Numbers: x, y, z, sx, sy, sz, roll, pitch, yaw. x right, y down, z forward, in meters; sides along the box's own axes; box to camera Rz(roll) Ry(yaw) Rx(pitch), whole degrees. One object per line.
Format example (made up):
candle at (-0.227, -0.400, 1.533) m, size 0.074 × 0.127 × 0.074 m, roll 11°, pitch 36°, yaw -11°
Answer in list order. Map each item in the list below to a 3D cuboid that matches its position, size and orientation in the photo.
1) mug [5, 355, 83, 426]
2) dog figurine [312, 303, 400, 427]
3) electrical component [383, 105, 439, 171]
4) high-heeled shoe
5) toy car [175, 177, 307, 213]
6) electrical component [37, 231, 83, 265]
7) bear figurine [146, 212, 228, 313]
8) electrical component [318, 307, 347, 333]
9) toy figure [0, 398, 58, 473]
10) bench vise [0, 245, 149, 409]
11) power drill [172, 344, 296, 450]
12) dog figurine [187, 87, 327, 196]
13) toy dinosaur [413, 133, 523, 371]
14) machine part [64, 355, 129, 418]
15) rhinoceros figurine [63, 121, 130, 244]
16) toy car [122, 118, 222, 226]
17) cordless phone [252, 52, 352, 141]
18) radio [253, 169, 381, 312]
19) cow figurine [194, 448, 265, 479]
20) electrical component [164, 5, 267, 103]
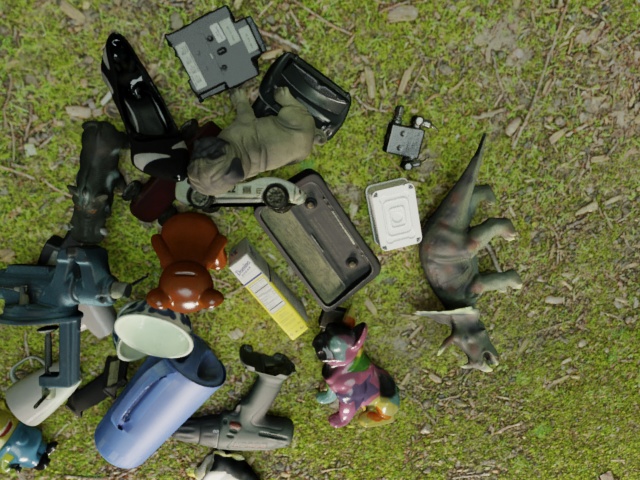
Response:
mug at (-0.482, 0.249, 0.943) m, size 0.107 × 0.081 × 0.109 m, roll -34°, pitch 82°, yaw -7°
dog figurine at (0.073, 0.229, 0.989) m, size 0.191 × 0.109 × 0.219 m, roll 2°, pitch 113°, yaw -16°
electrical component at (0.153, -0.171, 0.920) m, size 0.078 × 0.045 × 0.102 m, roll 15°, pitch 104°, yaw -15°
high-heeled shoe at (-0.247, -0.192, 0.767) m, size 0.086 × 0.249 × 0.145 m, roll -20°, pitch 134°, yaw -31°
toy car at (-0.121, -0.071, 0.833) m, size 0.202 × 0.073 × 0.056 m, roll 0°, pitch 87°, yaw 4°
electrical component at (-0.422, 0.025, 0.890) m, size 0.075 × 0.048 × 0.119 m, roll 25°, pitch 101°, yaw -16°
bear figurine at (-0.202, 0.052, 0.839) m, size 0.120 × 0.196 × 0.131 m, roll -4°, pitch 137°, yaw -10°
electrical component at (0.032, 0.148, 1.014) m, size 0.063 × 0.021 × 0.094 m, roll 13°, pitch 104°, yaw -13°
toy figure at (-0.567, 0.352, 0.955) m, size 0.180 × 0.082 × 0.089 m, roll 41°, pitch 95°, yaw -20°
bench vise at (-0.395, 0.127, 0.830) m, size 0.224 × 0.129 × 0.240 m, roll 2°, pitch 91°, yaw -2°
power drill at (-0.146, 0.305, 1.006) m, size 0.232 × 0.086 × 0.207 m, roll 16°, pitch 100°, yaw -15°
dog figurine at (-0.086, -0.123, 0.773) m, size 0.172 × 0.191 × 0.121 m, roll 0°, pitch 131°, yaw 10°
toy dinosaur at (0.246, 0.029, 0.966) m, size 0.192 × 0.131 × 0.404 m, roll -17°, pitch 103°, yaw -4°
machine part at (-0.394, 0.260, 0.961) m, size 0.139 × 0.084 × 0.039 m, roll -36°, pitch 134°, yaw 12°
rhinoceros figurine at (-0.345, -0.088, 0.835) m, size 0.073 × 0.112 × 0.190 m, roll 11°, pitch 97°, yaw -14°
toy car at (-0.232, -0.111, 0.875) m, size 0.202 × 0.053 × 0.089 m, roll -47°, pitch 123°, yaw 6°
cordless phone at (-0.050, -0.192, 0.875) m, size 0.146 × 0.089 × 0.184 m, roll 32°, pitch 111°, yaw -17°
radio at (-0.002, -0.003, 0.934) m, size 0.131 × 0.073 × 0.229 m, roll -34°, pitch 109°, yaw 3°
cow figurine at (-0.158, 0.476, 1.067) m, size 0.167 × 0.068 × 0.098 m, roll 35°, pitch 93°, yaw -18°
electrical component at (-0.153, -0.289, 0.829) m, size 0.134 × 0.058 × 0.114 m, roll -24°, pitch 111°, yaw -1°
